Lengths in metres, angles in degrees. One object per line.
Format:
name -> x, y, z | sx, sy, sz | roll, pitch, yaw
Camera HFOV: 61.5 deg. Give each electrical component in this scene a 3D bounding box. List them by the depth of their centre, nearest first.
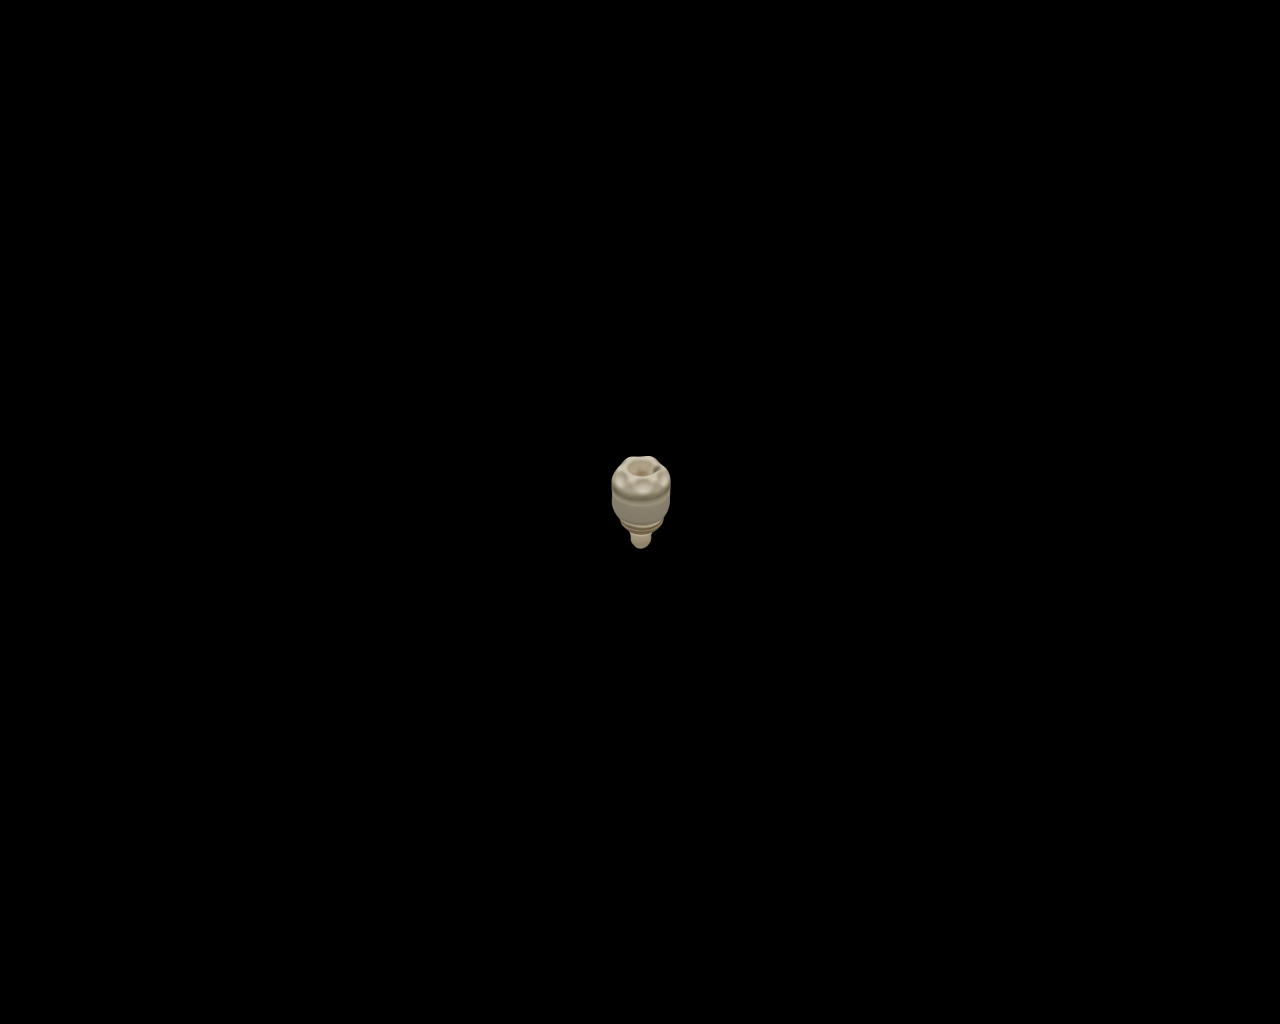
electrical component -> 0.001, -0.003, 0.650 | 0.035, 0.061, 0.035 | 0, 37, 0
